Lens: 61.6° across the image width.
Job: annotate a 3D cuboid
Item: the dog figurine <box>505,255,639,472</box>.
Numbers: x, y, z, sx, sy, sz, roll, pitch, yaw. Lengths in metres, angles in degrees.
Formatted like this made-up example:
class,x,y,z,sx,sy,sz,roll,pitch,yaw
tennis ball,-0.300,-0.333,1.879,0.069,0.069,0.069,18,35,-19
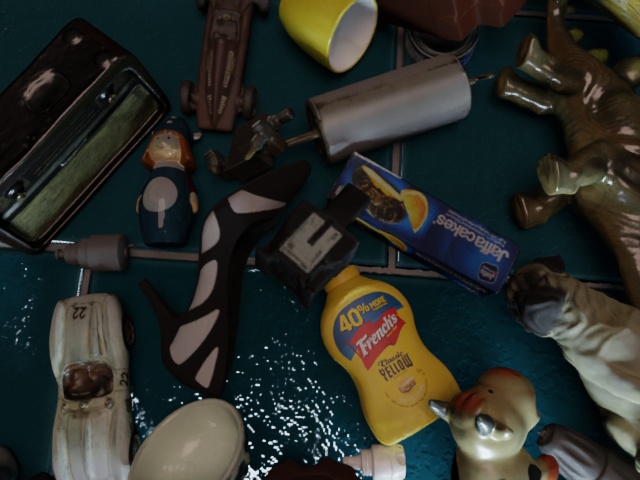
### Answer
class,x,y,z,sx,sy,sz,roll,pitch,yaw
dog figurine,0.277,0.118,0.542,0.121,0.172,0.191,-25,40,-26

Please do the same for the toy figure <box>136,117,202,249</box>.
class,x,y,z,sx,sy,sz,roll,pitch,yaw
toy figure,-0.163,-0.068,0.586,0.064,0.058,0.154,5,75,-23

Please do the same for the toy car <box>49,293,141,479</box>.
class,x,y,z,sx,sy,sz,roll,pitch,yaw
toy car,-0.226,0.153,0.536,0.074,0.056,0.201,-7,78,-2

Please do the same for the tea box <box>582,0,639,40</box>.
class,x,y,z,sx,sy,sz,roll,pitch,yaw
tea box,0.334,-0.284,0.577,0.068,0.098,0.170,-43,51,20

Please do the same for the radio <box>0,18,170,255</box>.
class,x,y,z,sx,sy,sz,roll,pitch,yaw
radio,-0.268,-0.103,0.553,0.073,0.131,0.229,36,80,9

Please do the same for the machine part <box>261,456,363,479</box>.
class,x,y,z,sx,sy,sz,roll,pitch,yaw
machine part,-0.004,0.275,0.461,0.179,0.179,0.056,3,119,0

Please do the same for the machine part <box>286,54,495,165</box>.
class,x,y,z,sx,sy,sz,roll,pitch,yaw
machine part,0.074,-0.144,0.594,0.243,0.079,0.079,-21,79,-5

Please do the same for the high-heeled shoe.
class,x,y,z,sx,sy,sz,roll,pitch,yaw
high-heeled shoe,-0.071,0.037,0.554,0.249,0.086,0.145,-40,85,-4

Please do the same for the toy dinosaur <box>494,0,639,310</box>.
class,x,y,z,sx,sy,sz,roll,pitch,yaw
toy dinosaur,0.311,-0.072,0.570,0.199,0.105,0.471,-6,83,-5

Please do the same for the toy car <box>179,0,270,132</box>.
class,x,y,z,sx,sy,sz,roll,pitch,yaw
toy car,-0.110,-0.224,0.622,0.089,0.053,0.202,7,77,-2

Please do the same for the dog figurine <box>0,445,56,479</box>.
class,x,y,z,sx,sy,sz,roll,pitch,yaw
dog figurine,-0.308,0.259,0.432,0.192,0.219,0.108,30,83,6

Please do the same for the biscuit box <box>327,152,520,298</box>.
class,x,y,z,sx,sy,sz,roll,pitch,yaw
biscuit box,0.106,-0.014,0.573,0.203,0.063,0.059,29,80,6

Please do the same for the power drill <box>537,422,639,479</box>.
class,x,y,z,sx,sy,sz,roll,pitch,yaw
power drill,0.277,0.313,0.503,0.232,0.086,0.207,27,71,2

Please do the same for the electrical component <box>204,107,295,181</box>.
class,x,y,z,sx,sy,sz,roll,pitch,yaw
electrical component,-0.077,-0.100,0.576,0.102,0.045,0.078,-13,58,41

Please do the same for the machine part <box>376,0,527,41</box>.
class,x,y,z,sx,sy,sz,roll,pitch,yaw
machine part,0.149,-0.329,0.589,0.201,0.087,0.201,32,80,34

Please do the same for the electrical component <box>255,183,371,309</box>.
class,x,y,z,sx,sy,sz,roll,pitch,yaw
electrical component,-0.001,-0.002,0.528,0.075,0.047,0.119,35,66,9

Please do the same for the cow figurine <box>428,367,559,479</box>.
class,x,y,z,sx,sy,sz,roll,pitch,yaw
cow figurine,0.151,0.212,0.486,0.127,0.086,0.194,16,84,-35
